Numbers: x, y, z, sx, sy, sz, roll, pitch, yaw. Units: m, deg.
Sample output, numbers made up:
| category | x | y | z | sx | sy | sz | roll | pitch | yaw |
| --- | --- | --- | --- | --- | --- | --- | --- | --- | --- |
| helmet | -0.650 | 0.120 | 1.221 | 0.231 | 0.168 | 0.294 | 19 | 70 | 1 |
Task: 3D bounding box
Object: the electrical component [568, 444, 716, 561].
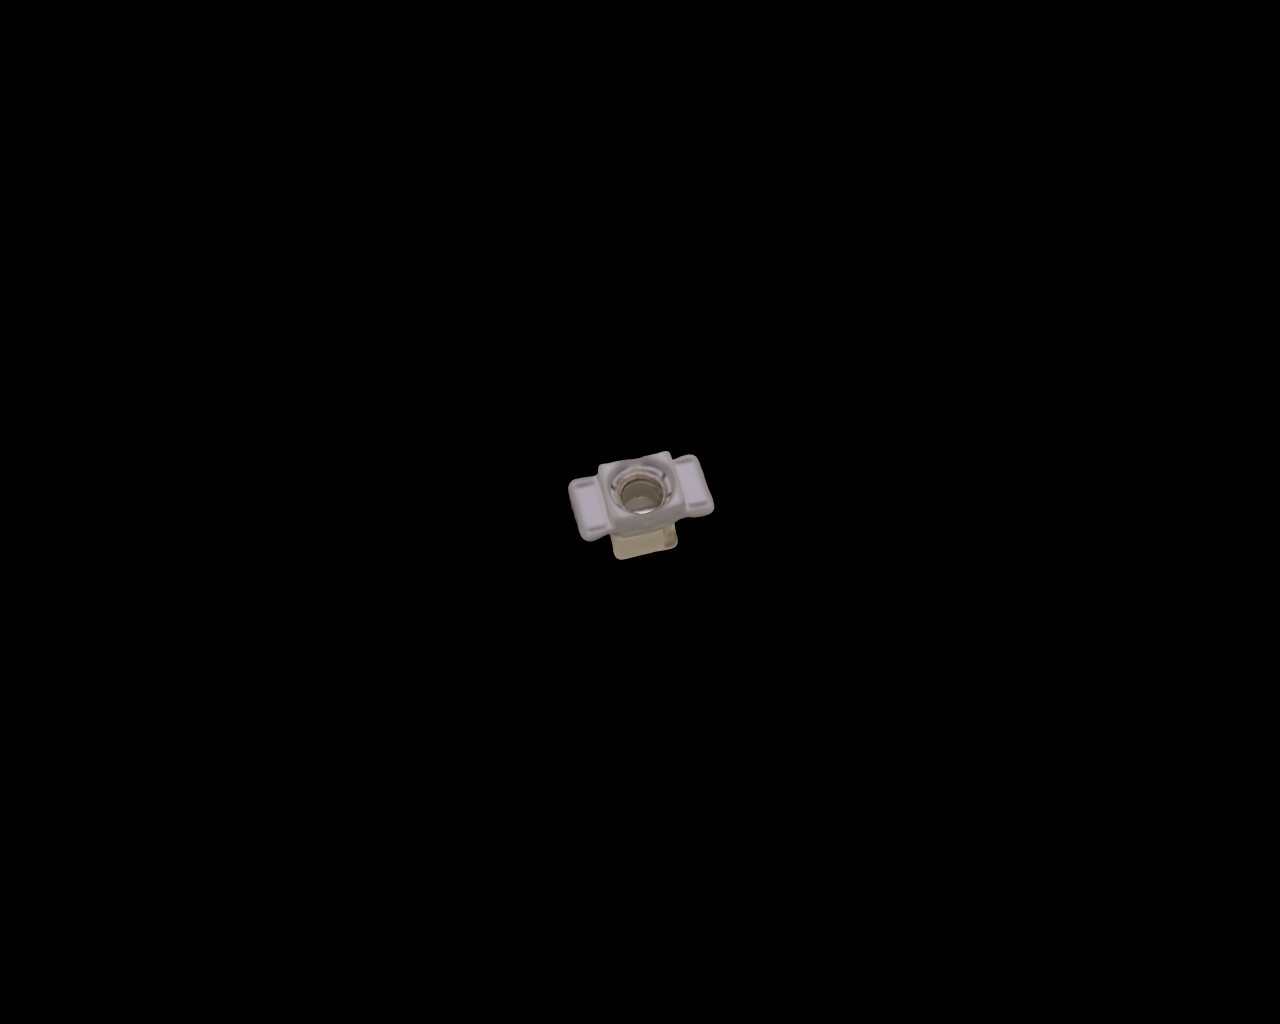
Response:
| category | x | y | z | sx | sy | sz | roll | pitch | yaw |
| --- | --- | --- | --- | --- | --- | --- | --- | --- | --- |
| electrical component | 0.001 | -0.003 | 0.650 | 0.081 | 0.042 | 0.063 | -11 | -29 | -6 |
